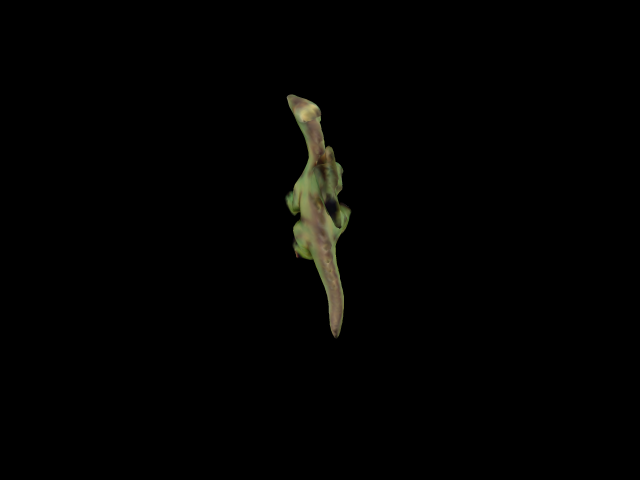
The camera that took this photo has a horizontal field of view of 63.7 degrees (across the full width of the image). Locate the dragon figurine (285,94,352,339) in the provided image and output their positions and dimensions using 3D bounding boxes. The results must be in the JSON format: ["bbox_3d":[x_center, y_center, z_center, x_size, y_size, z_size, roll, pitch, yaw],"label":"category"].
[{"bbox_3d":[0.003,-0.043,0.850,0.122,0.414,0.240,-11,-11,-2],"label":"dragon figurine"}]
